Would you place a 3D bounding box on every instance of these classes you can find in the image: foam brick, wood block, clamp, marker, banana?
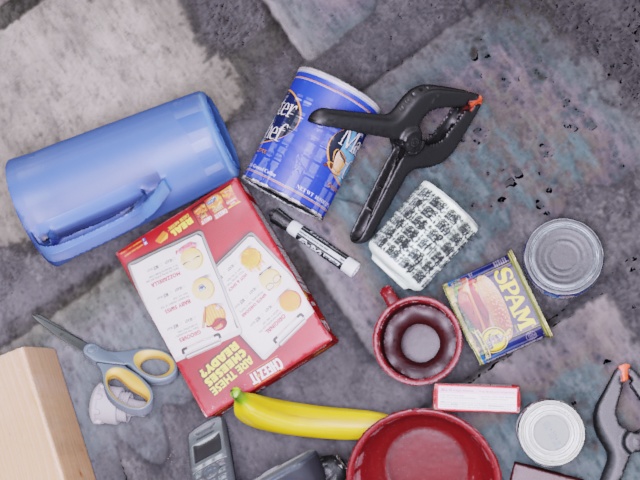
[{"bbox_3d":[0.234,0.266,1.110,0.078,0.051,0.053,12,84,12],"label":"foam brick"},{"bbox_3d":[-0.323,0.232,1.198,0.091,0.090,0.206,-22,79,7],"label":"wood block"},{"bbox_3d":[0.320,0.218,1.109,0.120,0.039,0.171,-16,75,1],"label":"clamp"},{"bbox_3d":[0.092,-0.099,1.166,0.209,0.036,0.164,-26,120,-22],"label":"clamp"},{"bbox_3d":[-0.008,0.001,1.209,0.121,0.020,0.020,34,89,13],"label":"marker"},{"bbox_3d":[-0.011,0.193,1.149,0.197,0.070,0.037,12,74,-17],"label":"banana"}]

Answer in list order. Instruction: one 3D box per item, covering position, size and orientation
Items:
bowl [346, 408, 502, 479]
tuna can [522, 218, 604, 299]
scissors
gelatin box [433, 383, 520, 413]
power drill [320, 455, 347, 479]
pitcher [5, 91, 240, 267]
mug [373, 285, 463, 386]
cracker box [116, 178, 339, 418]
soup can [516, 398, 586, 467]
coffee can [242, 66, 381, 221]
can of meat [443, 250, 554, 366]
[{"bbox_3d":[0.110,0.248,1.123,0.162,0.055,0.162,1,98,9],"label":"bowl"},{"bbox_3d":[0.262,0.020,1.149,0.086,0.033,0.086,-1,82,10],"label":"tuna can"},{"bbox_3d":[-0.242,0.125,1.230,0.096,0.016,0.202,-28,52,-28],"label":"scissors"},{"bbox_3d":[0.166,0.167,1.126,0.089,0.073,0.030,0,83,10],"label":"gelatin box"},{"bbox_3d":[-0.001,0.349,1.140,0.184,0.057,0.188,-42,74,6],"label":"power drill"},{"bbox_3d":[-0.217,-0.068,1.199,0.243,0.145,0.149,-23,79,4],"label":"pitcher"},{"bbox_3d":[0.100,0.099,1.143,0.093,0.081,0.117,-36,78,3],"label":"mug"},{"bbox_3d":[-0.103,0.065,1.192,0.164,0.072,0.214,-32,79,5],"label":"cracker box"},{"bbox_3d":[0.235,0.196,1.094,0.068,0.102,0.068,-2,81,10],"label":"soup can"},{"bbox_3d":[-0.010,-0.106,1.182,0.103,0.102,0.140,27,88,13],"label":"coffee can"},{"bbox_3d":[0.190,0.074,1.144,0.084,0.057,0.102,-25,78,8],"label":"can of meat"}]
